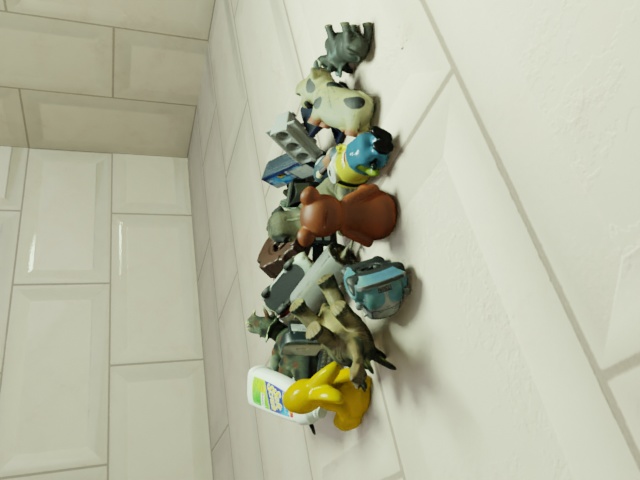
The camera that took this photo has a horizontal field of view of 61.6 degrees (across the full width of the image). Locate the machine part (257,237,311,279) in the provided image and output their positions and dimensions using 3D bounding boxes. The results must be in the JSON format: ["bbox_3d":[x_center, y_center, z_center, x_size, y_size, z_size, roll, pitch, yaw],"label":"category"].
[{"bbox_3d":[-0.088,0.017,1.394,0.179,0.056,0.179,-37,27,22],"label":"machine part"}]

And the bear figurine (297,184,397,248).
[{"bbox_3d":[0.039,-0.045,1.007,0.132,0.196,0.120,-158,67,-69],"label":"bear figurine"}]

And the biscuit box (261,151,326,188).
[{"bbox_3d":[-0.071,-0.189,1.392,0.203,0.059,0.063,-11,58,52],"label":"biscuit box"}]

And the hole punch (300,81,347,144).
[{"bbox_3d":[0.017,-0.295,1.225,0.115,0.092,0.142,117,151,-42],"label":"hole punch"}]

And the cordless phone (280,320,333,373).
[{"bbox_3d":[-0.022,0.281,1.224,0.089,0.147,0.184,-114,29,-68],"label":"cordless phone"}]

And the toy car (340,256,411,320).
[{"bbox_3d":[0.099,0.093,0.984,0.162,0.109,0.102,-157,52,-76],"label":"toy car"}]

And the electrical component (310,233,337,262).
[{"bbox_3d":[-0.003,-0.004,1.278,0.048,0.075,0.119,153,119,-68],"label":"electrical component"}]

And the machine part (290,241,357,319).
[{"bbox_3d":[0.006,0.089,1.191,0.243,0.079,0.079,-55,37,29],"label":"machine part"}]

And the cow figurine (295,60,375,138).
[{"bbox_3d":[0.027,-0.293,1.119,0.195,0.085,0.127,27,102,31],"label":"cow figurine"}]

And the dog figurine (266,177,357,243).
[{"bbox_3d":[-0.017,-0.076,1.160,0.121,0.190,0.172,167,104,-68],"label":"dog figurine"}]

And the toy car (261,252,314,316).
[{"bbox_3d":[-0.076,0.110,1.307,0.073,0.056,0.201,47,126,10],"label":"toy car"}]

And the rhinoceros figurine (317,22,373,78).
[{"bbox_3d":[0.052,-0.411,1.168,0.190,0.073,0.112,-159,61,-66],"label":"rhinoceros figurine"}]

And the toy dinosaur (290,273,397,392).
[{"bbox_3d":[0.038,0.172,1.013,0.198,0.105,0.472,54,-178,-14],"label":"toy dinosaur"}]

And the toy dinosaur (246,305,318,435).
[{"bbox_3d":[-0.065,0.300,1.387,0.405,0.131,0.192,35,123,57],"label":"toy dinosaur"}]

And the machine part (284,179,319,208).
[{"bbox_3d":[-0.045,-0.118,1.329,0.139,0.039,0.084,3,74,58],"label":"machine part"}]

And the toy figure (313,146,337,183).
[{"bbox_3d":[0.027,-0.173,1.220,0.064,0.058,0.154,-69,12,-22],"label":"toy figure"}]

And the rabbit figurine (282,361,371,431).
[{"bbox_3d":[0.013,0.320,1.097,0.162,0.173,0.122,117,151,-57],"label":"rabbit figurine"}]

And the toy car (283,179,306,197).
[{"bbox_3d":[-0.043,-0.122,1.416,0.089,0.053,0.202,-59,32,16],"label":"toy car"}]

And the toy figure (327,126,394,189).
[{"bbox_3d":[0.082,-0.155,1.061,0.180,0.089,0.082,-29,30,55],"label":"toy figure"}]
